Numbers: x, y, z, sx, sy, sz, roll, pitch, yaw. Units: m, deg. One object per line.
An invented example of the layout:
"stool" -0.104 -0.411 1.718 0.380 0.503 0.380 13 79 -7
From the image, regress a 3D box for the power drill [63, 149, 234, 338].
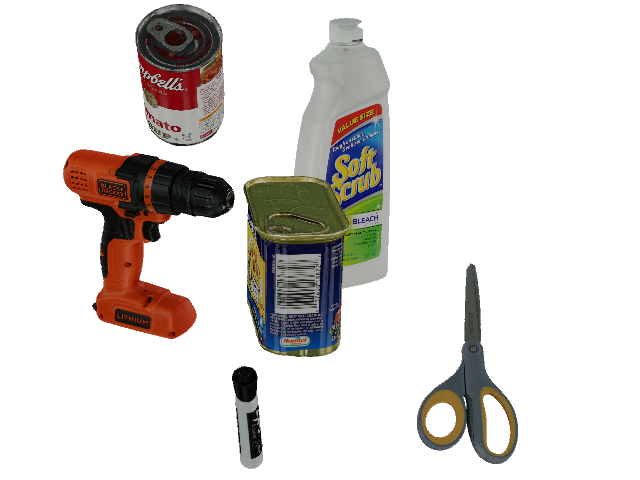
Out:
"power drill" -0.168 0.004 1.078 0.185 0.188 0.057 13 29 22

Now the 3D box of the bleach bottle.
"bleach bottle" 0.016 -0.081 1.007 0.102 0.251 0.068 -10 24 -22

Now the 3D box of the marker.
"marker" -0.056 0.138 0.830 0.020 0.020 0.121 0 -43 0

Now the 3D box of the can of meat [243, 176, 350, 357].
"can of meat" -0.017 0.015 0.678 0.057 0.084 0.102 -2 23 -10

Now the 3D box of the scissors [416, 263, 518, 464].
"scissors" 0.120 0.110 0.964 0.096 0.202 0.016 -8 -35 -8

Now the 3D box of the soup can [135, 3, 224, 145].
"soup can" -0.113 -0.133 0.872 0.068 0.068 0.102 0 -31 -4
